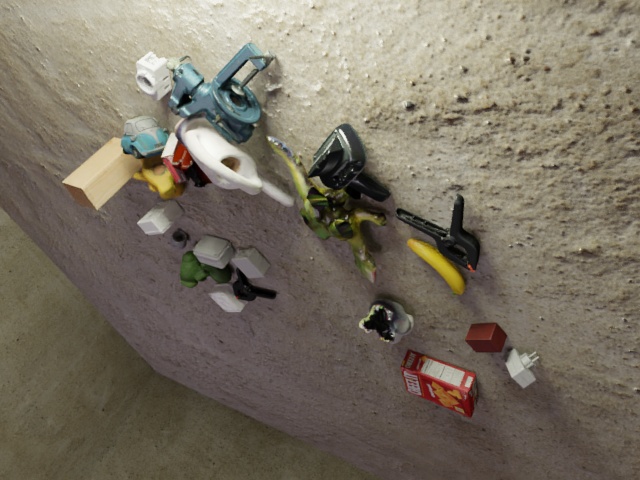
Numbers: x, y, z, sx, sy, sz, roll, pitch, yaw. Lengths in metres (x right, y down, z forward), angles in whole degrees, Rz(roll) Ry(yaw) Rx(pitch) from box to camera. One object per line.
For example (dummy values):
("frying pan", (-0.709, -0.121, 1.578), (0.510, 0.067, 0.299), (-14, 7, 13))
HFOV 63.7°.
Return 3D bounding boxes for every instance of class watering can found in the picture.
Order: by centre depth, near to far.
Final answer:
("watering can", (-0.198, -0.177, 1.184), (0.228, 0.103, 0.345), (50, -168, 27))

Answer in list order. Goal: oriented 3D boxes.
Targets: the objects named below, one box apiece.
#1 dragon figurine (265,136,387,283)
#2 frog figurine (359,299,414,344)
("dragon figurine", (0.004, -0.061, 1.210), (0.410, 0.124, 0.239), (46, 156, -1))
("frog figurine", (0.198, 0.227, 1.427), (0.137, 0.124, 0.158), (-4, 169, 34))
